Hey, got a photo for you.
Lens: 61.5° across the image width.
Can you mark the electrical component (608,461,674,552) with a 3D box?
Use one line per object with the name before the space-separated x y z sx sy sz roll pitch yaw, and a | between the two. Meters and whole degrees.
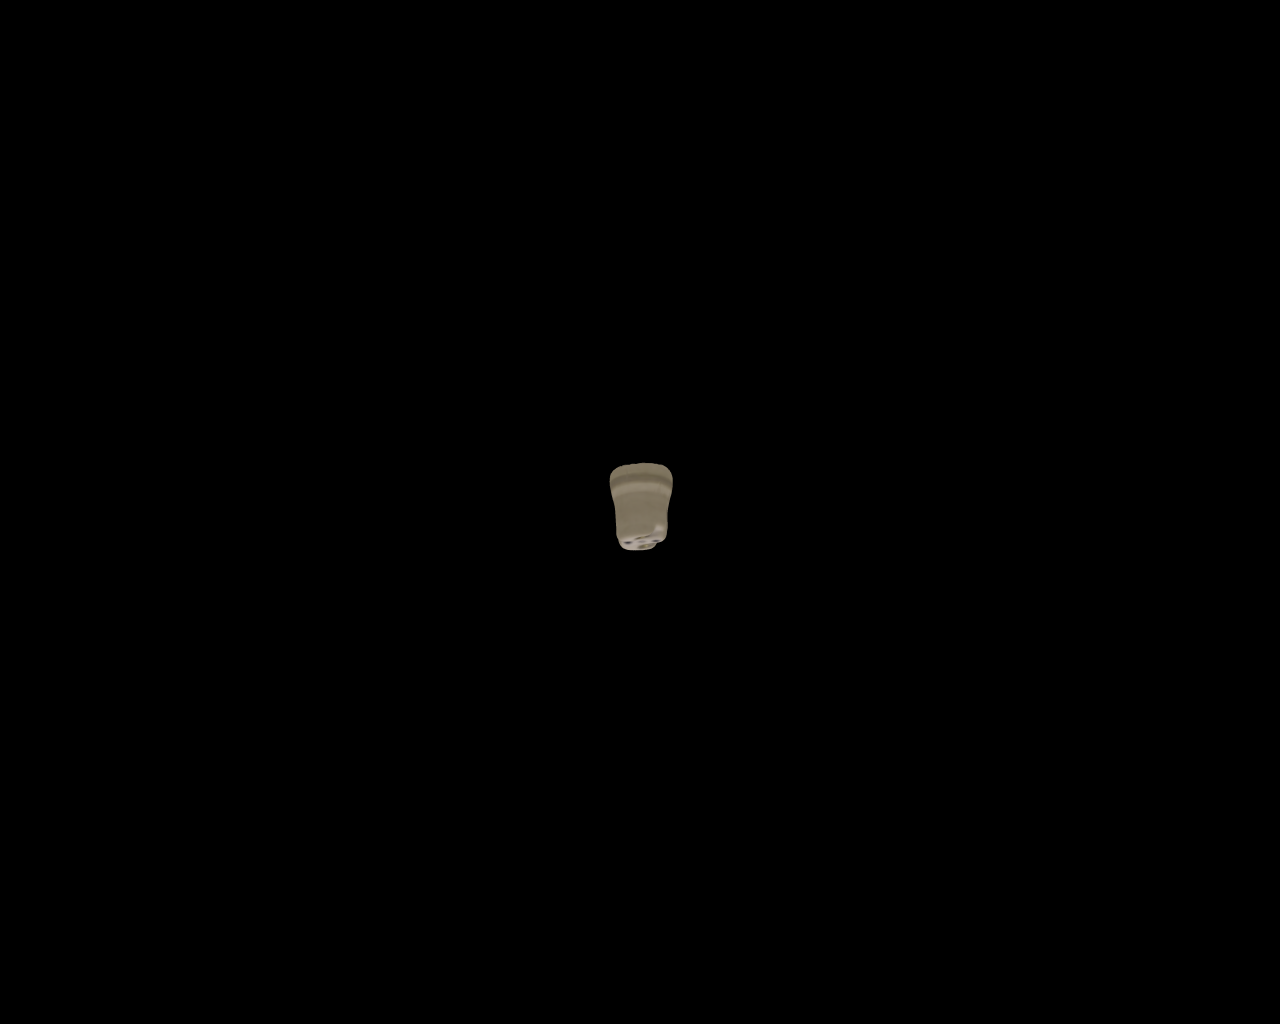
electrical component | 0.001 -0.003 0.650 0.040 0.046 0.040 0 -19 0
